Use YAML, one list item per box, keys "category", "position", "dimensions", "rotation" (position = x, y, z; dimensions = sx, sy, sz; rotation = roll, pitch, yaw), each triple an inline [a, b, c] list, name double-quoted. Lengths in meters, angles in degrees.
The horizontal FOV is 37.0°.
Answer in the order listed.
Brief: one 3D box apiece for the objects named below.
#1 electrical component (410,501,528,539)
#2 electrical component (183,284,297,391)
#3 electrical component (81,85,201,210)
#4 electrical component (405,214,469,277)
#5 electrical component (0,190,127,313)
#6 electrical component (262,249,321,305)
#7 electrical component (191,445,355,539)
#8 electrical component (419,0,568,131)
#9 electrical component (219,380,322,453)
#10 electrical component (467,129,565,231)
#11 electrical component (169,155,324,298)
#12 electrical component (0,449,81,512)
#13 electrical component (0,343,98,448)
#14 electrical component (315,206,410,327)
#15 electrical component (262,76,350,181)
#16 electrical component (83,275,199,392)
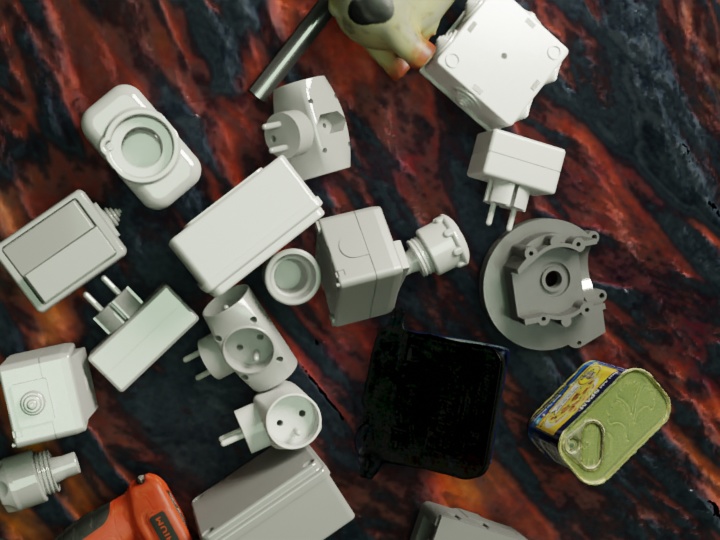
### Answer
- category: "electrical component"
  position: [0.075, 0.281, 0.904]
  dimensions: [0.089, 0.062, 0.150]
  rotation: [20, 88, -12]
- category: "electrical component"
  position: [-0.104, 0.063, 0.865]
  dimensions: [0.079, 0.044, 0.077]
  rotation: [-28, 111, 9]
- category: "electrical component"
  position: [-0.171, -0.095, 0.840]
  dimensions: [0.054, 0.059, 0.095]
  rotation: [-41, 99, -8]
- category: "electrical component"
  position: [0.057, -0.014, 0.899]
  dimensions: [0.062, 0.048, 0.048]
  rotation: [-27, 97, -3]
- category: "electrical component"
  position: [-0.225, -0.019, 0.830]
  dimensions: [0.096, 0.061, 0.061]
  rotation: [-36, 99, -8]
- category: "electrical component"
  position: [-0.058, 0.004, 0.864]
  dimensions: [0.044, 0.065, 0.044]
  rotation: [-1, 93, -12]
- category: "electrical component"
  position: [-0.071, 0.189, 0.846]
  dimensions: [0.109, 0.109, 0.056]
  rotation: [-33, 101, -9]
- category: "electrical component"
  position: [0.113, -0.176, 0.902]
  dimensions: [0.100, 0.048, 0.099]
  rotation: [39, 84, -11]
- category: "electrical component"
  position: [-0.075, 0.121, 0.858]
  dimensions: [0.079, 0.077, 0.043]
  rotation: [-23, 97, -10]
- category: "electrical component"
  position: [0.127, -0.072, 0.909]
  dimensions: [0.066, 0.047, 0.076]
  rotation: [15, 89, -12]
- category: "electrical component"
  position: [-0.091, -0.033, 0.834]
  dimensions: [0.109, 0.109, 0.056]
  rotation: [-39, 97, -8]
- category: "electrical component"
  position: [-0.251, 0.160, 0.840]
  dimensions: [0.062, 0.043, 0.043]
  rotation: [-18, 96, -12]
- category: "electrical component"
  position: [-0.235, 0.093, 0.814]
  dimensions: [0.061, 0.096, 0.061]
  rotation: [-12, 94, -11]
- category: "electrical component"
  position: [0.000, 0.000, 0.866]
  dimensions: [0.061, 0.096, 0.061]
  rotation: [-14, 66, -11]
- category: "electrical component"
  position: [-0.049, -0.110, 0.861]
  dimensions: [0.079, 0.043, 0.077]
  rotation: [-23, 98, -51]
- category: "electrical component"
  position: [-0.184, 0.038, 0.848]
  dimensions: [0.083, 0.047, 0.075]
  rotation: [-44, 100, -7]
